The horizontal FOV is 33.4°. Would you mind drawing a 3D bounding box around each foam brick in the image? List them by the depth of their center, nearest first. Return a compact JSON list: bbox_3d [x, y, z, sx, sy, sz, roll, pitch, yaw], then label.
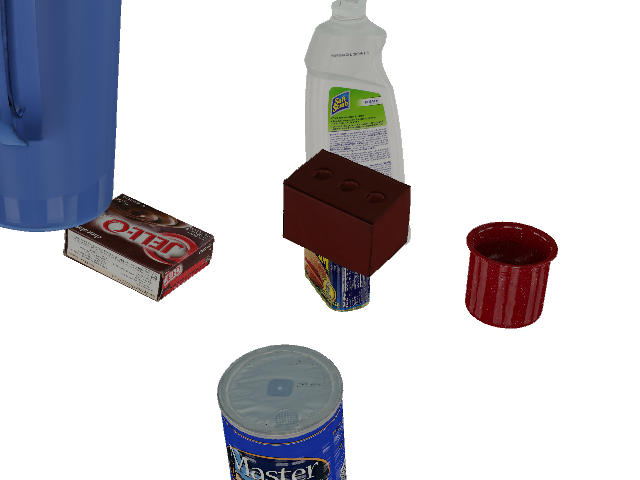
[{"bbox_3d":[0.018,-0.020,0.759,0.078,0.051,0.052,25,44,24],"label":"foam brick"}]

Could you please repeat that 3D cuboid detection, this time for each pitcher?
[{"bbox_3d":[-0.208,-0.129,0.765,0.148,0.243,0.145,-21,36,-41],"label":"pitcher"}]

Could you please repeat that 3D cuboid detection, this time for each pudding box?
[{"bbox_3d":[-0.172,0.005,1.010,0.114,0.039,0.089,22,30,18],"label":"pudding box"}]

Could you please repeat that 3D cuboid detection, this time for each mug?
[{"bbox_3d":[0.192,0.032,1.119,0.093,0.081,0.117,-5,31,-11],"label":"mug"}]

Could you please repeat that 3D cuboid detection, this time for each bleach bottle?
[{"bbox_3d":[0.036,-0.110,1.014,0.102,0.251,0.068,-10,30,-15],"label":"bleach bottle"}]

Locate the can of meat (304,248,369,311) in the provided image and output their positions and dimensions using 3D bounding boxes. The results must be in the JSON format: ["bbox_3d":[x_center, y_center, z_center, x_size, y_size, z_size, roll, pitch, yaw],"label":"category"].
[{"bbox_3d":[0.018,0.020,1.215,0.057,0.084,0.102,-15,39,-19],"label":"can of meat"}]

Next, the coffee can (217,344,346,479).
[{"bbox_3d":[-0.029,0.174,0.906,0.103,0.140,0.103,-2,37,2],"label":"coffee can"}]
